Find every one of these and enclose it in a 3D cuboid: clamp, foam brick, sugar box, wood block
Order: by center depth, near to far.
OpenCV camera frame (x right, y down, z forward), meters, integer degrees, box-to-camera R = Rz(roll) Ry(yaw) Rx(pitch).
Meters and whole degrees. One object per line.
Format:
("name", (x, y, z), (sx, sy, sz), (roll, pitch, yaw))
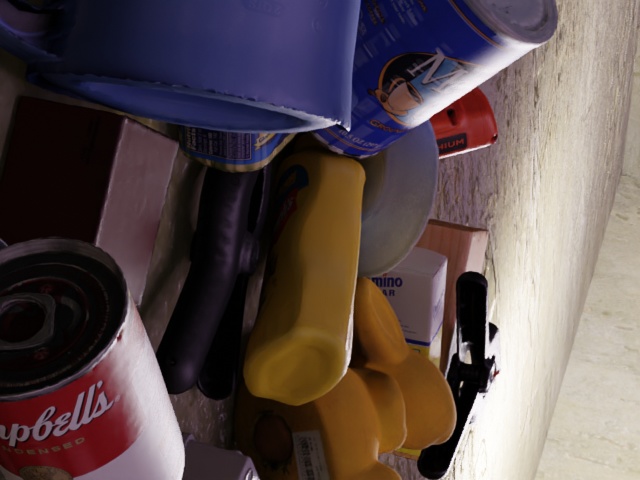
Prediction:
("foam brick", (-0.100, -0.015, 0.449), (0.051, 0.053, 0.078), (24, 79, -70))
("clamp", (-0.055, 0.015, 0.618), (0.120, 0.039, 0.171), (92, 13, -73))
("sugar box", (0.051, 0.086, 0.869), (0.048, 0.093, 0.176), (-47, 145, -56))
("clamp", (0.129, 0.104, 0.909), (0.209, 0.036, 0.164), (-2, 105, -72))
("wood block", (0.084, 0.084, 0.968), (0.090, 0.090, 0.206), (-3, 104, -71))

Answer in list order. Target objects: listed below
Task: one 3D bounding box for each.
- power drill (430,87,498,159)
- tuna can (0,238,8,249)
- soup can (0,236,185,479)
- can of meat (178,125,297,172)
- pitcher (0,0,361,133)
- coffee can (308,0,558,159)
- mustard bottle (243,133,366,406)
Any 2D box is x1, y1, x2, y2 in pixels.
("power drill", (0.096, -0.143, 0.773), (0.188, 0.184, 0.057), (84, -8, -51))
("tuna can", (-0.144, 0.033, 0.383), (0.086, 0.034, 0.086), (13, 90, -71))
("soup can", (-0.091, 0.058, 0.388), (0.102, 0.069, 0.068), (81, 28, -47))
("can of meat", (-0.037, -0.095, 0.573), (0.102, 0.057, 0.084), (-51, 149, -51))
("pitcher", (-0.045, -0.168, 0.427), (0.149, 0.145, 0.243), (4, 94, -83))
("coffee can", (0.053, -0.125, 0.633), (0.102, 0.141, 0.103), (26, 49, -34))
("mustard bottle", (-0.005, 0.001, 0.675), (0.096, 0.058, 0.191), (119, -18, -53))
